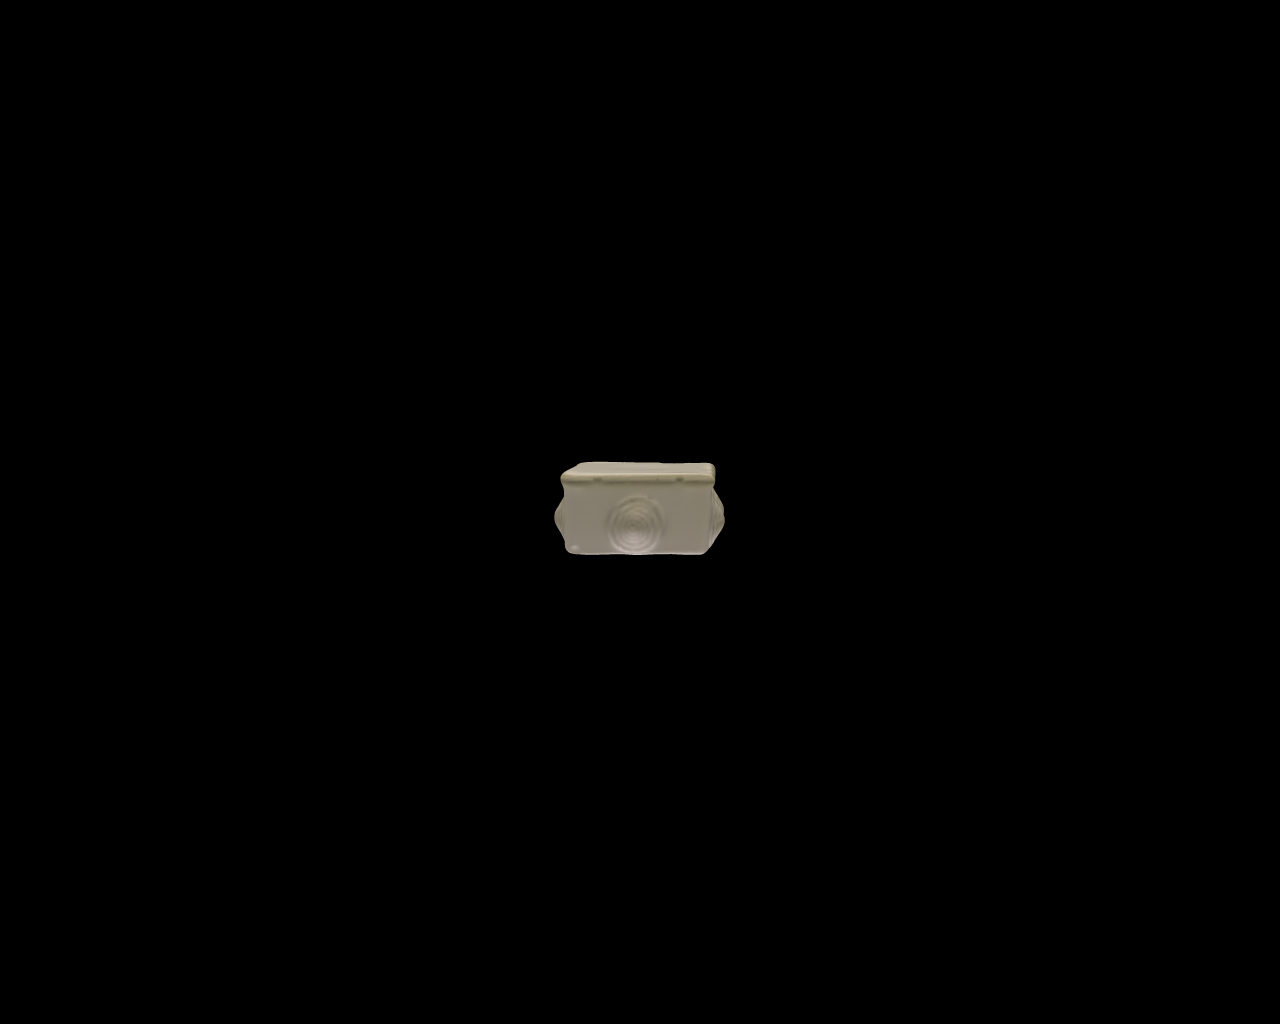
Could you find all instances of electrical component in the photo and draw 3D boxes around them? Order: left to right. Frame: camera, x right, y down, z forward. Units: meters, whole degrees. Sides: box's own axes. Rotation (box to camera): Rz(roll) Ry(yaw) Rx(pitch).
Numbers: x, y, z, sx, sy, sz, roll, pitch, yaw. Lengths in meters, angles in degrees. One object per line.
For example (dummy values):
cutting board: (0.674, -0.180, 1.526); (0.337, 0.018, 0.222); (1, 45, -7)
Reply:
electrical component: (0.001, -0.003, 0.650); (0.100, 0.048, 0.100); (0, 7, 4)
